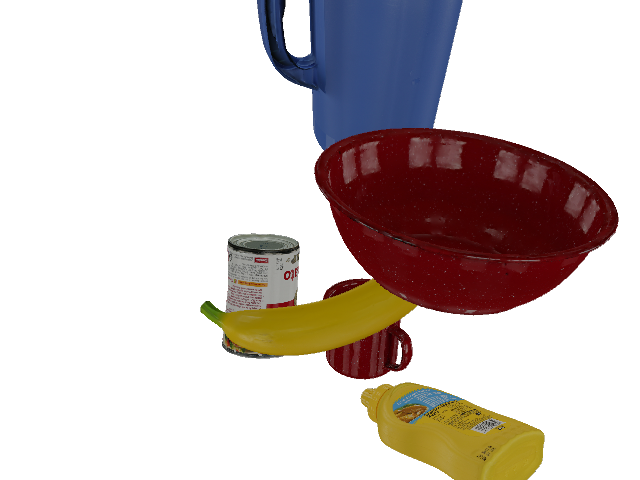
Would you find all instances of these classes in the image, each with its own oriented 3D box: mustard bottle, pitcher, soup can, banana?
[{"bbox_3d":[0.113,0.182,1.035,0.096,0.058,0.192,-17,25,-41],"label":"mustard bottle"},{"bbox_3d":[0.040,-0.173,0.879,0.149,0.144,0.243,20,-39,14],"label":"pitcher"},{"bbox_3d":[-0.055,0.050,0.987,0.068,0.102,0.068,3,13,-1],"label":"soup can"},{"bbox_3d":[0.013,0.047,0.794,0.197,0.070,0.037,-13,-33,-10],"label":"banana"}]

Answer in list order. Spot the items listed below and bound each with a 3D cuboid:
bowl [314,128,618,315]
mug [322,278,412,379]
[{"bbox_3d":[0.074,-0.006,0.577,0.162,0.055,0.162,6,27,-3],"label":"bowl"},{"bbox_3d":[0.057,0.106,1.192,0.117,0.081,0.093,27,38,36],"label":"mug"}]
